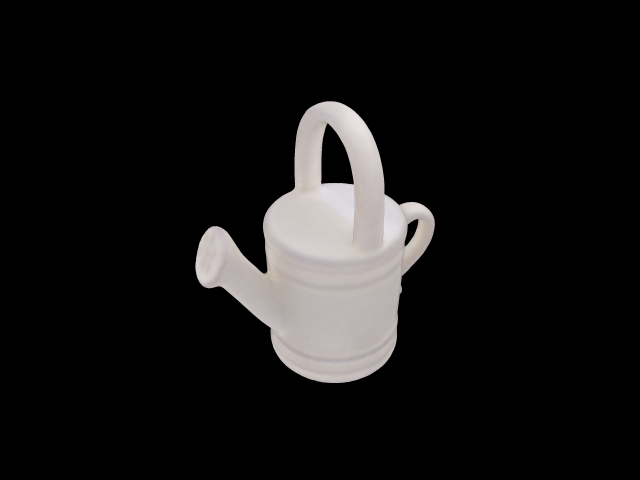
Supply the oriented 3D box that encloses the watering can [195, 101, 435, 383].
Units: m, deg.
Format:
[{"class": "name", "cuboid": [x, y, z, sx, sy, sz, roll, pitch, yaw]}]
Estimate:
[{"class": "watering can", "cuboid": [0.005, 0.003, 0.398, 0.100, 0.194, 0.173, 27, 44, 33]}]
